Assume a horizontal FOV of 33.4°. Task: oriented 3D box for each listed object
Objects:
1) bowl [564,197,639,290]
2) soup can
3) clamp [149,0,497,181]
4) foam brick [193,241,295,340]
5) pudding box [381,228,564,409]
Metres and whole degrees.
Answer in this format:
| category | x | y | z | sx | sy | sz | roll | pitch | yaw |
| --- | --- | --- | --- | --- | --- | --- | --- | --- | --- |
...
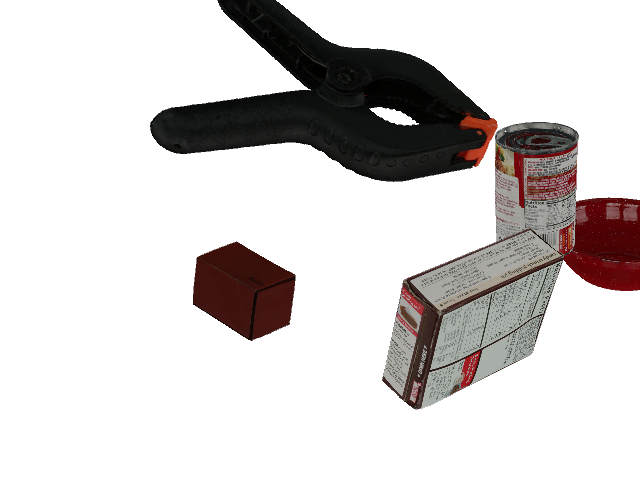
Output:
| category | x | y | z | sx | sy | sz | roll | pitch | yaw |
| --- | --- | --- | --- | --- | --- | --- | --- | --- | --- |
| bowl | 0.325 | 0.009 | 1.158 | 0.162 | 0.055 | 0.162 | -2 | 27 | 1 |
| soup can | 0.182 | -0.041 | 0.899 | 0.068 | 0.102 | 0.068 | -4 | 25 | 2 |
| clamp | 0.001 | -0.067 | 0.546 | 0.171 | 0.120 | 0.039 | 23 | -29 | 8 |
| foam brick | -0.069 | 0.044 | 0.952 | 0.078 | 0.051 | 0.052 | 29 | 33 | 35 |
| pudding box | 0.098 | 0.050 | 0.690 | 0.113 | 0.090 | 0.039 | -22 | 46 | -32 |
